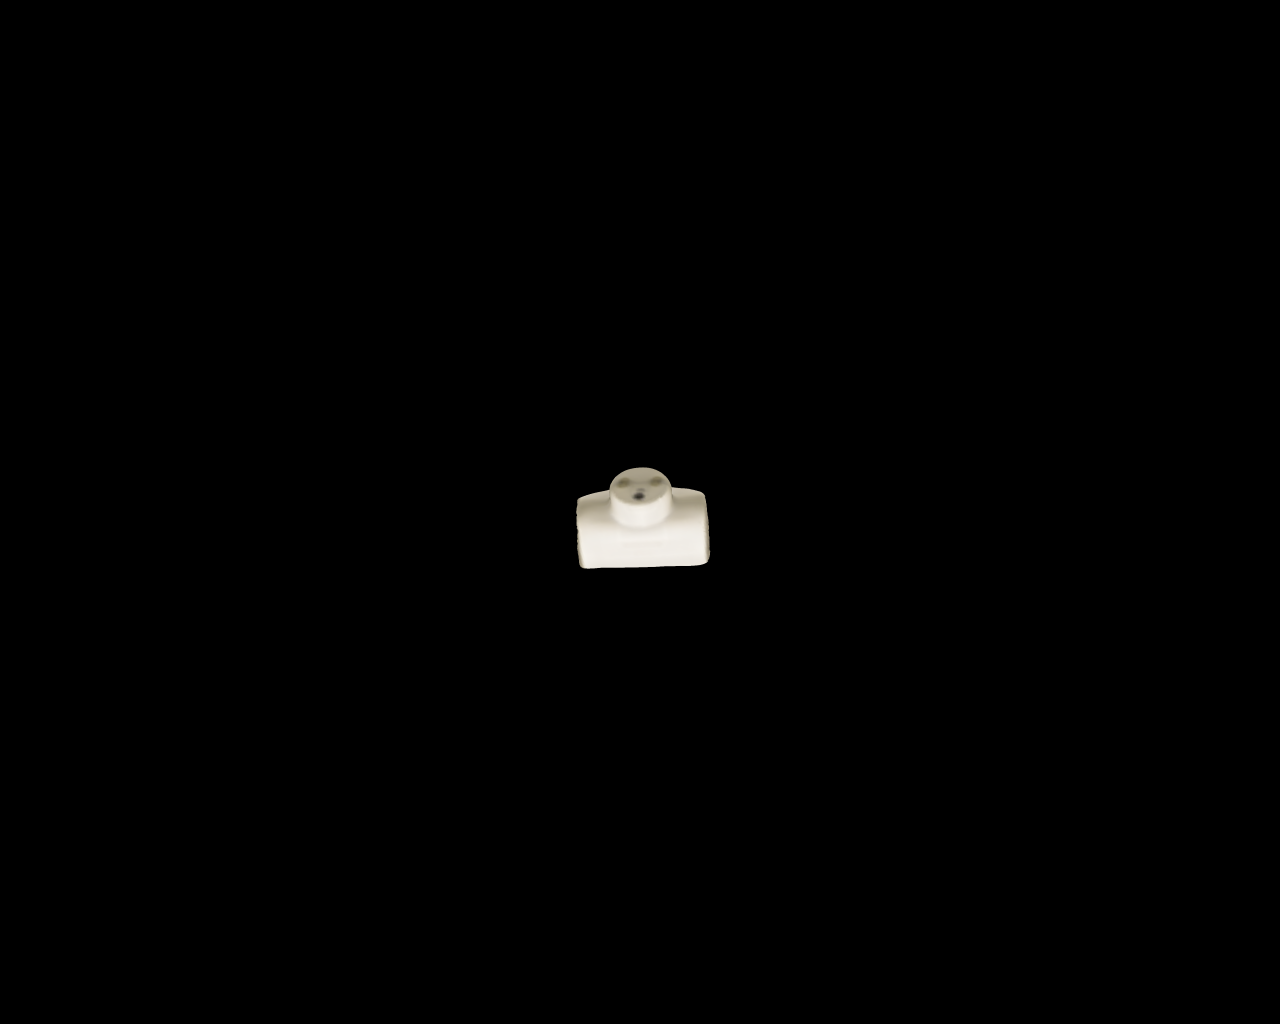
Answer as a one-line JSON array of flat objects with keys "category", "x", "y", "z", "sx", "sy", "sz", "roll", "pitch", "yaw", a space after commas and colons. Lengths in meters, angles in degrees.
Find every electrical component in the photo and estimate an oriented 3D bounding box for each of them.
[{"category": "electrical component", "x": 0.001, "y": -0.003, "z": 0.650, "sx": 0.077, "sy": 0.079, "sz": 0.043, "roll": -2, "pitch": 40, "yaw": 2}]
